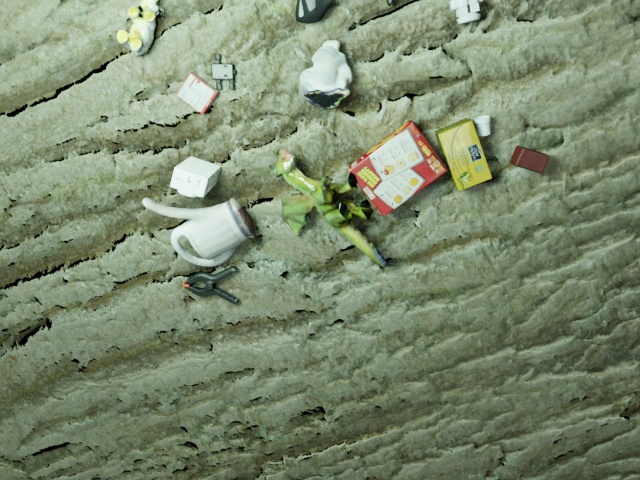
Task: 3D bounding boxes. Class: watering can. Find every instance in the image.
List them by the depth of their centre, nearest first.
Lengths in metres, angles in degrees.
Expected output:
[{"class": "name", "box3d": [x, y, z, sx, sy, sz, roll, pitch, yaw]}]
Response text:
[{"class": "watering can", "box3d": [-0.306, -0.041, 1.389, 0.224, 0.106, 0.340, -28, 143, -1]}]

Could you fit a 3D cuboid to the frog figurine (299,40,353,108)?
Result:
[{"class": "frog figurine", "box3d": [0.014, -0.428, 1.330, 0.137, 0.121, 0.162, -8, 72, 13]}]

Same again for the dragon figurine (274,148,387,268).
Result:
[{"class": "dragon figurine", "box3d": [0.004, -0.071, 1.420, 0.241, 0.124, 0.405, -12, 114, 39]}]
